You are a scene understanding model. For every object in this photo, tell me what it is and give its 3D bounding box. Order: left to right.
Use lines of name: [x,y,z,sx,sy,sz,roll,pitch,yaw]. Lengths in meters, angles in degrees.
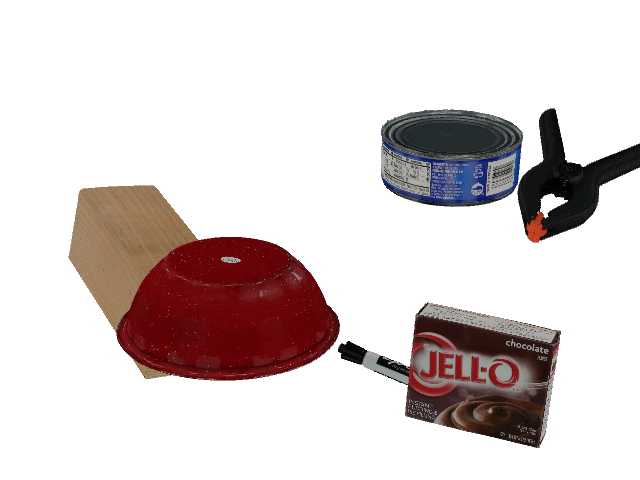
wood block: [-0.171,0.035,1.077,0.090,0.091,0.206,-5,35,-35]
bowl: [-0.066,0.039,0.765,0.162,0.055,0.162,1,21,-1]
marker: [0.073,0.128,1.052,0.121,0.020,0.020,22,5,14]
tuna can: [0.080,-0.051,0.654,0.086,0.034,0.086,0,25,0]
pudding box: [0.127,0.105,0.845,0.114,0.090,0.039,10,21,17]
clamp: [0.245,-0.069,1.087,0.120,0.039,0.171,29,55,31]
